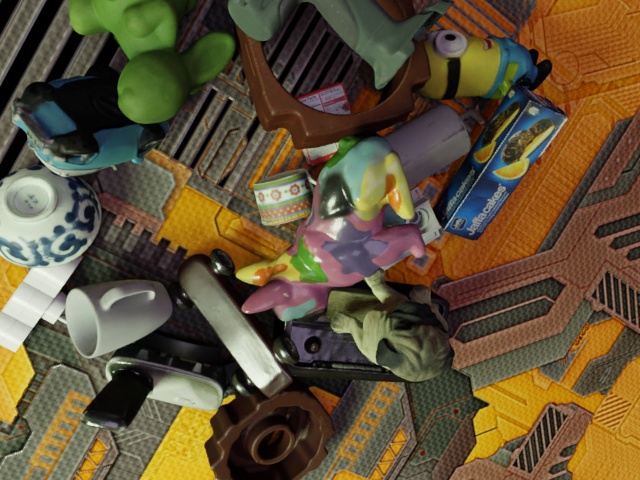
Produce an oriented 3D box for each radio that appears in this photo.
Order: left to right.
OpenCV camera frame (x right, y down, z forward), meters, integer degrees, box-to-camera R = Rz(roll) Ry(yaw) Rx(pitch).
[{"bbox_3d":[0.051,0.121,0.739,0.230,0.073,0.131,9,100,-15],"label":"radio"}]

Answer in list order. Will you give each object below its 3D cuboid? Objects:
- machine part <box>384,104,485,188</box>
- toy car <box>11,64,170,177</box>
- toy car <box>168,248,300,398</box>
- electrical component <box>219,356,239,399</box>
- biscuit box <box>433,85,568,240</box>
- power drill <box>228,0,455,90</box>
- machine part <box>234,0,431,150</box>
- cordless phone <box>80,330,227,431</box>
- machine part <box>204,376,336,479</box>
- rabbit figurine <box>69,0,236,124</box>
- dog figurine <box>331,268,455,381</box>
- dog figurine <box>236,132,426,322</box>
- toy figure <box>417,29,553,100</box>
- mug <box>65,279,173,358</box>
[{"bbox_3d":[0.106,-0.105,0.701,0.243,0.079,0.079,-33,108,-6],"label":"machine part"},{"bbox_3d":[-0.253,-0.115,0.585,0.109,0.162,0.103,48,127,-1],"label":"toy car"},{"bbox_3d":[-0.106,0.104,0.675,0.089,0.053,0.202,-41,84,9],"label":"toy car"},{"bbox_3d":[-0.106,0.184,0.739,0.094,0.021,0.063,-19,106,-5],"label":"electrical component"},{"bbox_3d":[0.229,-0.095,0.706,0.059,0.063,0.202,18,121,-17],"label":"biscuit box"},{"bbox_3d":[0.033,-0.274,0.548,0.207,0.086,0.232,38,82,-12],"label":"power drill"},{"bbox_3d":[0.011,-0.217,0.624,0.201,0.087,0.201,-17,91,-12],"label":"machine part"},{"bbox_3d":[-0.186,0.178,0.625,0.147,0.184,0.088,16,94,-6],"label":"cordless phone"},{"bbox_3d":[-0.068,0.268,0.734,0.179,0.056,0.179,-11,116,-24],"label":"machine part"},{"bbox_3d":[-0.181,-0.204,0.579,0.159,0.121,0.170,-5,83,-44],"label":"rabbit figurine"},{"bbox_3d":[0.116,0.125,0.620,0.172,0.191,0.121,23,96,-20],"label":"dog figurine"},{"bbox_3d":[-0.001,-0.002,0.605,0.219,0.109,0.191,-25,124,-2],"label":"dog figurine"},{"bbox_3d":[0.206,-0.222,0.700,0.180,0.082,0.089,3,105,-18],"label":"toy figure"},{"bbox_3d":[-0.229,0.078,0.636,0.107,0.081,0.109,-12,150,-50],"label":"mug"}]
